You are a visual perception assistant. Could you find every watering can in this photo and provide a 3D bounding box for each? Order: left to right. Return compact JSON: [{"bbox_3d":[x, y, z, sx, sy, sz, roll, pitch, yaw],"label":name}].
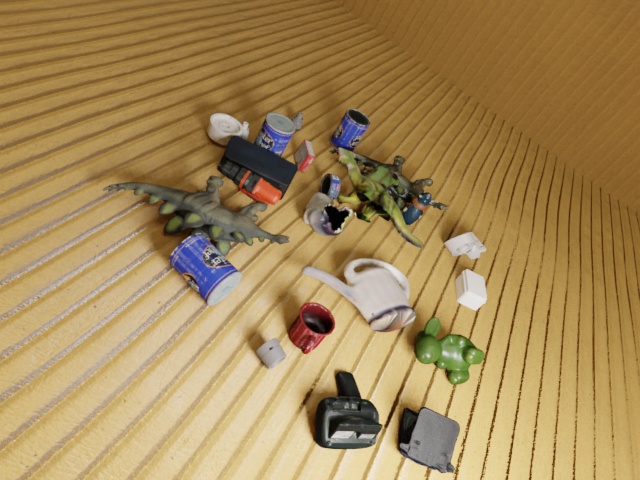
[{"bbox_3d":[0.123,0.145,1.378,0.348,0.102,0.229,0,49,-37],"label":"watering can"}]

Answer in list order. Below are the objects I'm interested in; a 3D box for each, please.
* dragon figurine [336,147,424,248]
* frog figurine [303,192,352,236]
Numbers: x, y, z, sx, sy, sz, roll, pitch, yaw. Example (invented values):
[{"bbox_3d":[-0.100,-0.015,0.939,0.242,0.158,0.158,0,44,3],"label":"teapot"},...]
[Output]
[{"bbox_3d":[0.208,-0.161,1.724,0.409,0.120,0.248,36,52,-6],"label":"dragon figurine"},{"bbox_3d":[0.005,-0.079,1.570,0.138,0.121,0.160,-14,21,-34],"label":"frog figurine"}]
